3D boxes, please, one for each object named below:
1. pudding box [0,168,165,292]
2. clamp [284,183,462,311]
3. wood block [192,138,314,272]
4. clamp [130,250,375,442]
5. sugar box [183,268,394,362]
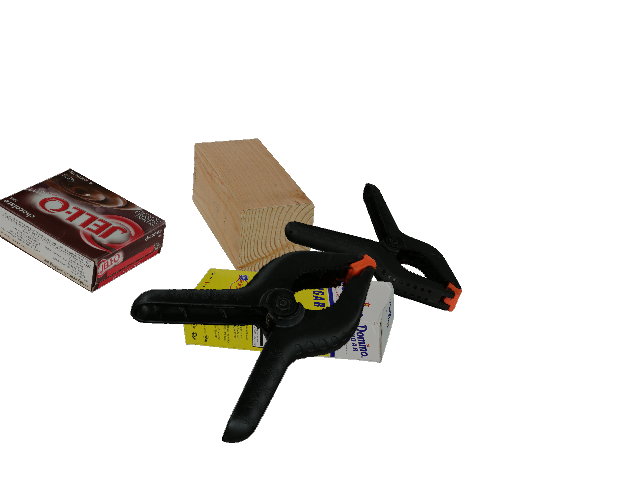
[{"bbox_3d":[-0.202,-0.010,0.900,0.114,0.039,0.089,26,32,21],"label":"pudding box"},{"bbox_3d":[0.071,0.015,1.247,0.164,0.036,0.210,-22,52,-39],"label":"clamp"},{"bbox_3d":[-0.088,-0.046,1.328,0.090,0.090,0.206,-6,29,-21],"label":"wood block"},{"bbox_3d":[-0.039,0.048,0.722,0.171,0.120,0.039,-35,-16,-36],"label":"clamp"},{"bbox_3d":[-0.026,0.064,0.952,0.176,0.048,0.093,1,21,10],"label":"sugar box"}]
